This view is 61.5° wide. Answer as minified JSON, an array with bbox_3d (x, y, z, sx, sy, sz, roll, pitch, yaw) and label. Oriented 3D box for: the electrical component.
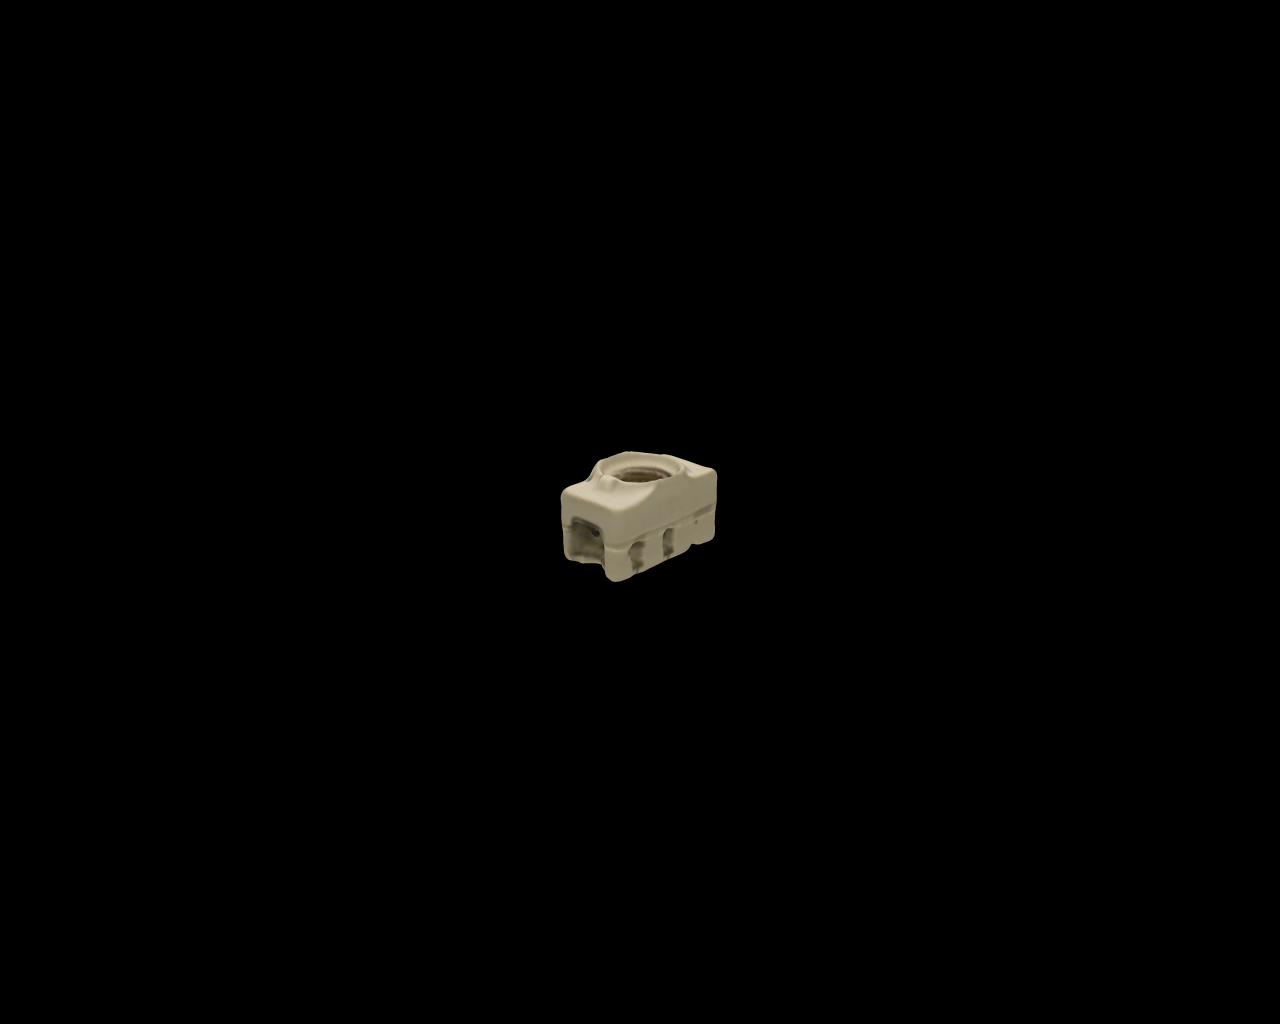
[{"bbox_3d":[0.001,-0.003,0.650,0.050,0.055,0.090,22,32,40],"label":"electrical component"}]
